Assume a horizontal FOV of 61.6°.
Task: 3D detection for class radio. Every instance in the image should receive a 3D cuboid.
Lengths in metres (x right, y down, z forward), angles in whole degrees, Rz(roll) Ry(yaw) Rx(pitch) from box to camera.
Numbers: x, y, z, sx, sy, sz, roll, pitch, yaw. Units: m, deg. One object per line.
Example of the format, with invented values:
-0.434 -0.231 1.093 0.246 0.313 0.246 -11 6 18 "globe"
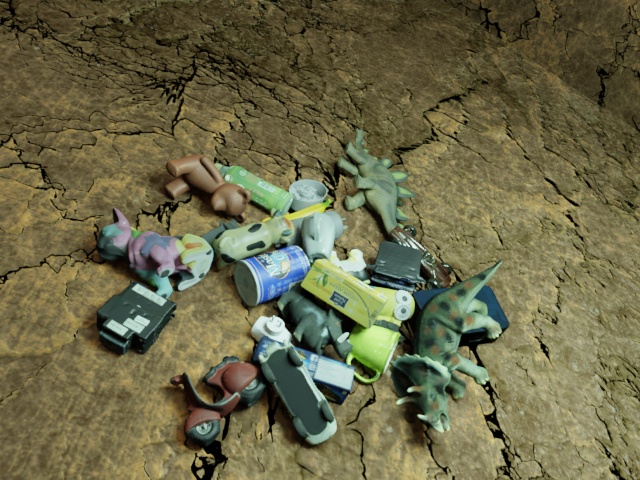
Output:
0.326 0.183 1.281 0.229 0.073 0.131 -3 49 -22 "radio"

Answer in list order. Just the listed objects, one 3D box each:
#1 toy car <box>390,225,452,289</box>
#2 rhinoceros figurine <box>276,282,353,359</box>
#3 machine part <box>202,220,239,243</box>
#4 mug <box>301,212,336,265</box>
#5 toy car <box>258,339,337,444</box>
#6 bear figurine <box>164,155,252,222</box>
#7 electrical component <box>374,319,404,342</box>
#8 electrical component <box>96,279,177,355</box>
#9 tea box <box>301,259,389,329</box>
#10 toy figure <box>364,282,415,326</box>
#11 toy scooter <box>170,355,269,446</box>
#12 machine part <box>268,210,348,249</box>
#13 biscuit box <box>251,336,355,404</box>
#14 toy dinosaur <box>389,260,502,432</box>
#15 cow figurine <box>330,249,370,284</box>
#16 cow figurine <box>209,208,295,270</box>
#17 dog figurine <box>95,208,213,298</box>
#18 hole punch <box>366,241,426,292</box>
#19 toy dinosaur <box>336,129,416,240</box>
0.261 0.043 1.375 0.202 0.053 0.089 49 52 0 "toy car"
-0.010 0.174 1.127 0.112 0.073 0.190 -34 61 -14 "rhinoceros figurine"
-0.233 -0.002 1.266 0.139 0.039 0.084 -26 66 -40 "machine part"
-0.003 -0.004 1.223 0.081 0.109 0.107 1 52 -2 "mug"
-0.042 0.280 0.996 0.073 0.056 0.201 -31 85 -2 "toy car"
-0.270 -0.117 1.312 0.196 0.120 0.132 45 51 16 "bear figurine"
0.147 0.201 1.195 0.094 0.063 0.021 21 56 -3 "electrical component"
-0.364 0.154 1.045 0.115 0.058 0.134 28 44 9 "electrical component"
0.054 0.110 1.134 0.170 0.068 0.098 31 5 12 "tea box"
0.127 0.140 1.228 0.180 0.082 0.089 6 12 3 "toy figure"
-0.193 0.273 0.985 0.135 0.075 0.184 39 50 18 "toy scooter"
-0.030 -0.022 1.337 0.243 0.079 0.079 -14 54 -31 "machine part"
-0.036 0.259 1.067 0.203 0.062 0.059 19 44 -3 "biscuit box"
0.263 0.197 1.129 0.192 0.131 0.405 24 67 -15 "toy dinosaur"
0.034 0.080 1.272 0.167 0.068 0.098 -4 55 -24 "cow figurine"
-0.144 -0.007 1.202 0.195 0.127 0.085 -18 80 -28 "cow figurine"
-0.362 0.013 1.153 0.219 0.108 0.191 40 47 22 "dog figurine"
0.182 0.078 1.303 0.142 0.092 0.116 17 42 6 "hole punch"
0.168 -0.134 1.510 0.198 0.105 0.471 5 56 -23 "toy dinosaur"
